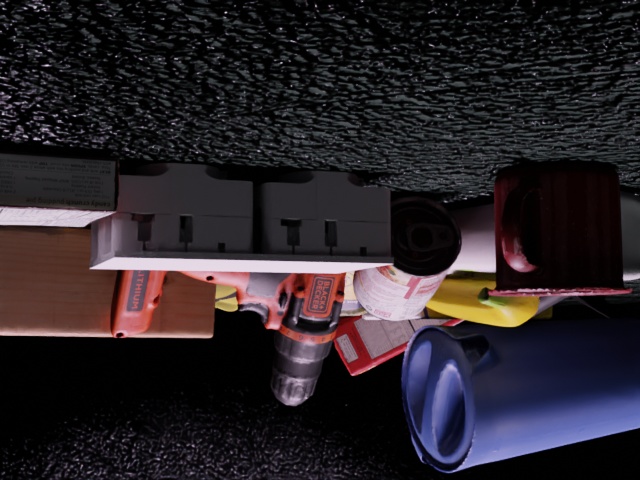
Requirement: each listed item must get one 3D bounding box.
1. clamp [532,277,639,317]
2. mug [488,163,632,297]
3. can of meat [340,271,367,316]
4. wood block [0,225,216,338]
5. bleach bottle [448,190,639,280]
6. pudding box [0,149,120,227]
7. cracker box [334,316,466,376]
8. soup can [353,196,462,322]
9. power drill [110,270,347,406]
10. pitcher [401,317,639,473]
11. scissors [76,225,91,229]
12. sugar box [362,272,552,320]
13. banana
[{"bbox_3d":[0.232,0.015,0.879,0.039,0.120,0.172,43,154,-17],"label":"clamp"},{"bbox_3d":[0.149,-0.006,0.695,0.093,0.081,0.117,-5,173,40],"label":"mug"},{"bbox_3d":[-0.003,0.022,0.949,0.102,0.057,0.084,-1,142,6],"label":"can of meat"},{"bbox_3d":[-0.200,0.037,0.918,0.205,0.091,0.090,5,177,-33],"label":"wood block"},{"bbox_3d":[0.142,0.000,0.873,0.102,0.068,0.251,7,174,-37],"label":"bleach bottle"},{"bbox_3d":[-0.185,-0.031,0.644,0.113,0.039,0.090,0,175,-24],"label":"pudding box"},{"bbox_3d":[0.121,0.086,1.305,0.214,0.072,0.164,-27,175,3],"label":"cracker box"},{"bbox_3d":[0.067,0.018,0.852,0.068,0.068,0.102,1,155,-9],"label":"soup can"},{"bbox_3d":[-0.073,0.049,0.872,0.187,0.184,0.057,6,-158,-15],"label":"power drill"},{"bbox_3d":[0.205,0.143,1.015,0.242,0.145,0.149,-3,-178,-23],"label":"pitcher"},{"bbox_3d":[-0.127,-0.016,0.917,0.201,0.016,0.096,3,176,-23],"label":"scissors"},{"bbox_3d":[0.127,0.029,1.000,0.176,0.093,0.048,-1,174,8],"label":"sugar box"},{"bbox_3d":[0.133,0.047,0.883,0.069,0.037,0.198,24,172,-10],"label":"banana"}]
